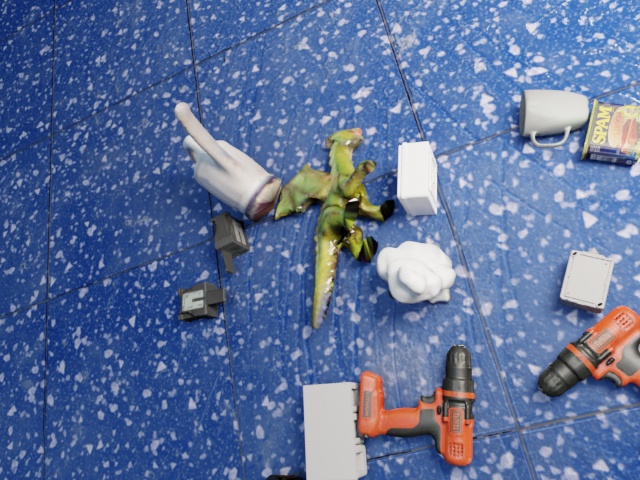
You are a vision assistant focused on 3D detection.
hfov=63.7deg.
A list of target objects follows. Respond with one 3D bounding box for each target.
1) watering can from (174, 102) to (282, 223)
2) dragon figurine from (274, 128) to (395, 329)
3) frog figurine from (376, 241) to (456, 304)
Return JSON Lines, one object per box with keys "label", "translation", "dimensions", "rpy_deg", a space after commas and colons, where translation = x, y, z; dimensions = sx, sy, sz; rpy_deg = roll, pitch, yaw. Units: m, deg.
{"label": "watering can", "translation": [-0.182, -0.139, 1.016], "dimensions": [0.224, 0.344, 0.105], "rpy_deg": [35, 79, 2]}
{"label": "dragon figurine", "translation": [0.003, -0.052, 1.033], "dimensions": [0.244, 0.120, 0.413], "rpy_deg": [19, 78, 45]}
{"label": "frog figurine", "translation": [0.157, 0.051, 0.875], "dimensions": [0.138, 0.157, 0.123], "rpy_deg": [23, 82, 28]}
